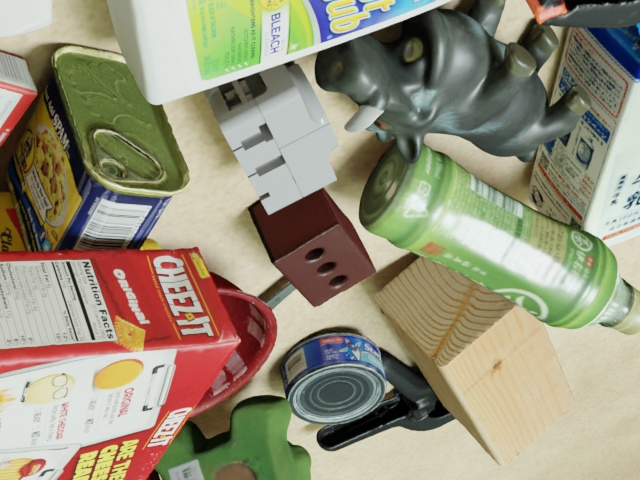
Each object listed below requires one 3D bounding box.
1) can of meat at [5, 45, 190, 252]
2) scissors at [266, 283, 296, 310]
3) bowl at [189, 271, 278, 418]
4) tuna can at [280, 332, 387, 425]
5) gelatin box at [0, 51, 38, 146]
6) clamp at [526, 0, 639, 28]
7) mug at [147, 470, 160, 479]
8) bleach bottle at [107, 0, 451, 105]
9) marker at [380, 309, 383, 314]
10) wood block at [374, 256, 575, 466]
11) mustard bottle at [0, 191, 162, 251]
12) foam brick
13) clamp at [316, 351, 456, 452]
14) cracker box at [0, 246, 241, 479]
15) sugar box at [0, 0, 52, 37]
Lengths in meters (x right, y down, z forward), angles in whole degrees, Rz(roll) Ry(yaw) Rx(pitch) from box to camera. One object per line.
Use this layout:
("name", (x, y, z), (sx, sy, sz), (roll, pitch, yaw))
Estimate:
("can of meat", (-0.120, -0.035, 0.557), (0.057, 0.102, 0.084), (5, 137, -38))
("scissors", (-0.063, 0.083, 0.826), (0.202, 0.016, 0.096), (-32, 147, 7))
("bowl", (-0.113, 0.066, 0.733), (0.162, 0.055, 0.162), (-18, 145, -13))
("tuna can", (0.012, 0.116, 0.885), (0.086, 0.034, 0.086), (-6, 136, -6))
("gelatin box", (-0.197, -0.067, 0.525), (0.089, 0.030, 0.073), (13, 130, -44))
("clamp", (0.208, -0.169, 0.568), (0.210, 0.036, 0.164), (-17, 153, -10))
("mug", (-0.164, 0.223, 0.881), (0.093, 0.081, 0.117), (-26, 146, -2))
("bleach bottle", (0.019, -0.150, 0.535), (0.250, 0.068, 0.102), (-20, 146, -14))
("marker", (0.087, 0.069, 0.904), (0.020, 0.020, 0.121), (-40, 144, 17))
("wood block", (0.133, 0.093, 0.878), (0.091, 0.090, 0.206), (-40, 142, -5))
("mustard bottle", (-0.162, 0.015, 0.599), (0.191, 0.096, 0.058), (4, 161, -39))
("foam brick", (-0.005, 0.001, 0.725), (0.053, 0.051, 0.078), (-31, 146, 7))
("clamp", (0.078, 0.155, 0.994), (0.171, 0.039, 0.120), (14, 129, -39))
("cracker box", (-0.171, 0.077, 0.522), (0.213, 0.072, 0.164), (-2, 142, -36))
("sugar box", (-0.155, -0.157, 0.422), (0.093, 0.048, 0.176), (-12, 142, -22))
